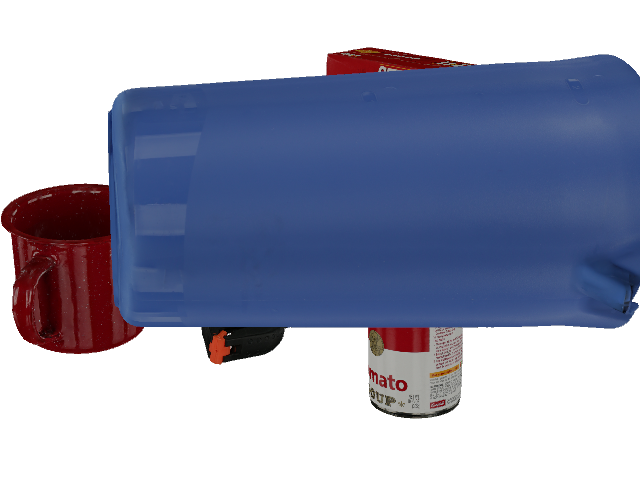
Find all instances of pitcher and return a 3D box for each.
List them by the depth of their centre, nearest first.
[{"bbox_3d":[0.023,-0.025,0.510,0.242,0.145,0.149,-2,-7,-10],"label":"pitcher"}]

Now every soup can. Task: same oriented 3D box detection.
[{"bbox_3d":[0.067,0.067,0.761,0.068,0.102,0.068,-1,16,0],"label":"soup can"}]

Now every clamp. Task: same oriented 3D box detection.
[{"bbox_3d":[-0.073,0.072,1.051,0.120,0.039,0.171,13,19,28],"label":"clamp"}]

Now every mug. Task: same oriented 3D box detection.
[{"bbox_3d":[-0.154,0.023,0.665,0.093,0.081,0.117,8,25,13],"label":"mug"}]

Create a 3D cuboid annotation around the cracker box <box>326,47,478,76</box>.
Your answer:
[{"bbox_3d":[0.085,-0.057,0.966,0.164,0.214,0.071,18,25,37],"label":"cracker box"}]
